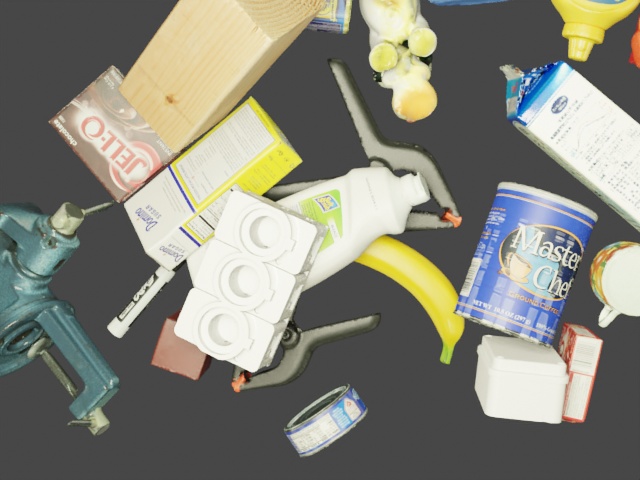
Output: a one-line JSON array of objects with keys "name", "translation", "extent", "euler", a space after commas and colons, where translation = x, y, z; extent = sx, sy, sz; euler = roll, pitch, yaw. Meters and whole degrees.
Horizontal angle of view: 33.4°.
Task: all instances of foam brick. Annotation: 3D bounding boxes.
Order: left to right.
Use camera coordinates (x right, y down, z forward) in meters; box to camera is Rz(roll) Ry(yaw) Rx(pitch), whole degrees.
[{"name": "foam brick", "translation": [-0.136, 0.108, 1.102], "extent": [0.053, 0.078, 0.051], "euler": [20, 94, 3]}]

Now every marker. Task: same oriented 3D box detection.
[{"name": "marker", "translation": [-0.179, 0.053, 1.129], "extent": [0.020, 0.020, 0.121], "euler": [41, 95, -2]}]

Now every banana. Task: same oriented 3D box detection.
[{"name": "banana", "translation": [0.085, 0.042, 1.109], "extent": [0.198, 0.037, 0.069], "euler": [44, 93, -2]}]

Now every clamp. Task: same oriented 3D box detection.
[{"name": "clamp", "translation": [-0.035, 0.086, 1.118], "extent": [0.171, 0.039, 0.120], "euler": [-37, 76, 6]}, {"name": "clamp", "translation": [0.047, -0.063, 1.102], "extent": [0.210, 0.036, 0.164], "euler": [37, 97, -1]}]

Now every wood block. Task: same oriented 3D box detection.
[{"name": "wood block", "translation": [-0.098, -0.183, 1.012], "extent": [0.091, 0.090, 0.206], "euler": [49, 140, -3]}]

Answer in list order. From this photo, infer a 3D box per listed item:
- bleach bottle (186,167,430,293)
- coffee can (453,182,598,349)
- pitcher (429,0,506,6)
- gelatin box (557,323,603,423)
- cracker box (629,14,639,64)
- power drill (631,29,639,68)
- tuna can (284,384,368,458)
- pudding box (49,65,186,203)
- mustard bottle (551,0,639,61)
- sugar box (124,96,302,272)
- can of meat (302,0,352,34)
[{"name": "bleach bottle", "translation": [-0.007, 0.001, 1.064], "extent": [0.251, 0.068, 0.102], "euler": [-23, 78, 17]}, {"name": "coffee can", "translation": [0.204, 0.025, 1.062], "extent": [0.103, 0.103, 0.140], "euler": [20, 88, 0]}, {"name": "pitcher", "translation": [0.158, -0.356, 1.037], "extent": [0.149, 0.145, 0.243], "euler": [-3, 98, 14]}, {"name": "gelatin box", "translation": [0.259, 0.135, 1.092], "extent": [0.030, 0.073, 0.089], "euler": [12, 96, 2]}, {"name": "cracker box", "translation": [0.413, -0.267, 1.053], "extent": [0.164, 0.072, 0.214], "euler": [11, 94, 1]}, {"name": "power drill", "translation": [0.280, -0.257, 0.983], "extent": [0.184, 0.057, 0.187], "euler": [-32, 90, -11]}, {"name": "tuna can", "translation": [0.006, 0.185, 1.100], "extent": [0.086, 0.086, 0.034], "euler": [-34, 91, 4]}, {"name": "pudding box", "translation": [-0.209, -0.109, 1.107], "extent": [0.090, 0.039, 0.113], "euler": [-40, 93, 5]}, {"name": "mustard bottle", "translation": [0.279, -0.274, 1.065], "extent": [0.096, 0.058, 0.192], "euler": [13, 96, 4]}, {"name": "sugar box", "translation": [-0.110, -0.057, 1.081], "extent": [0.176, 0.093, 0.048], "euler": [-41, 132, 7]}, {"name": "can of meat", "translation": [-0.008, -0.262, 1.078], "extent": [0.084, 0.057, 0.102], "euler": [6, 95, 0]}]
